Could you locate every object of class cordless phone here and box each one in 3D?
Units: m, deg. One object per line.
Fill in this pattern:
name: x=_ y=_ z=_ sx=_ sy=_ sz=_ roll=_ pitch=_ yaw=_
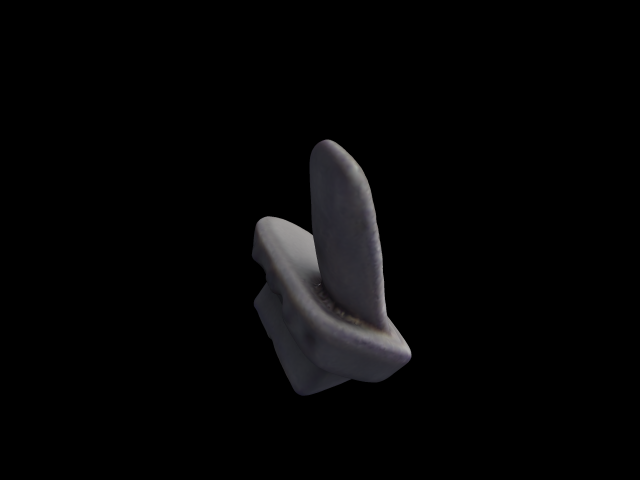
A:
cordless phone: x=0.004 y=0.001 z=0.400 sx=0.094 sy=0.185 sz=0.147 roll=-17 pitch=40 yaw=-21
